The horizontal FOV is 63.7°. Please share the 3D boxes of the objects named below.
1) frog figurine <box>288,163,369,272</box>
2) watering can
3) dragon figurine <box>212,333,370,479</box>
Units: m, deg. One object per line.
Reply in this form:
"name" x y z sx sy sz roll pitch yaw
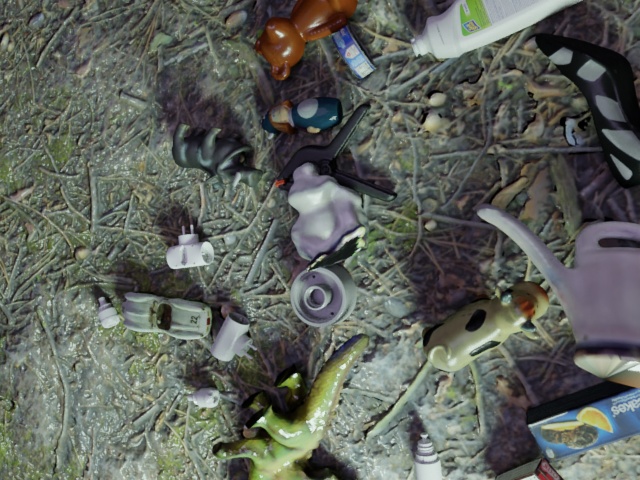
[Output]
"frog figurine" 0.003 -0.043 0.850 0.135 0.123 0.162 -44 63 32
"watering can" 0.370 0.071 0.674 0.348 0.102 0.229 12 64 6
"dragon figurine" -0.017 0.352 0.865 0.406 0.123 0.242 -37 94 18
